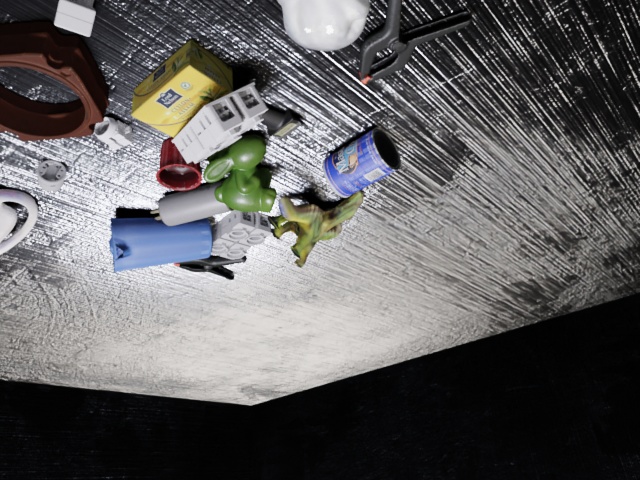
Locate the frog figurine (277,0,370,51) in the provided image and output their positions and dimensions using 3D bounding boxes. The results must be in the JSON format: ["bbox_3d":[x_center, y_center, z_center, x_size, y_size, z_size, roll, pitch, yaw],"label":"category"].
[{"bbox_3d":[0.009,-0.356,0.746,0.137,0.125,0.157,19,160,-4],"label":"frog figurine"}]

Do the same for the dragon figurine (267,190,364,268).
[{"bbox_3d":[0.004,-0.064,1.281,0.245,0.123,0.403,-34,166,-15],"label":"dragon figurine"}]

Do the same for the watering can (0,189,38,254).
[{"bbox_3d":[-0.824,-0.013,1.171,0.347,0.106,0.220,-36,143,3],"label":"watering can"}]
